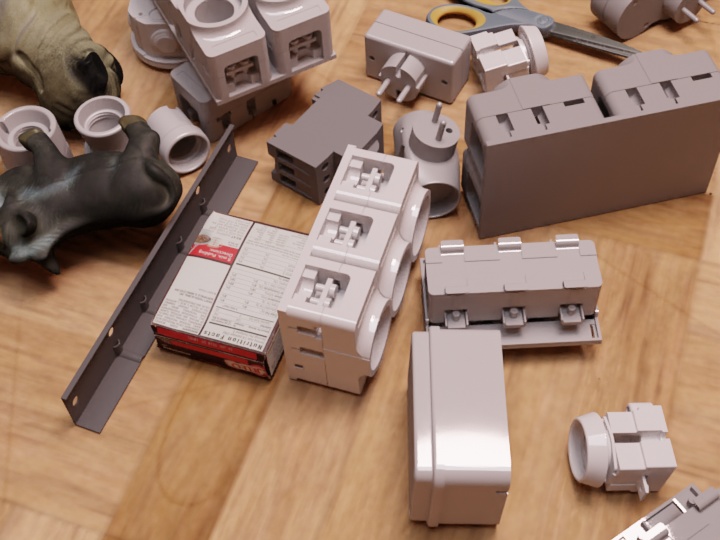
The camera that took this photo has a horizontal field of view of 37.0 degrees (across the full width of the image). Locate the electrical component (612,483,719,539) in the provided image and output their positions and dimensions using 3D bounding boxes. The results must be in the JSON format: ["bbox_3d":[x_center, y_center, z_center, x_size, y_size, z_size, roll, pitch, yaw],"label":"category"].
[{"bbox_3d":[0.182,0.183,0.636,0.121,0.063,0.078,-29,58,-17],"label":"electrical component"}]

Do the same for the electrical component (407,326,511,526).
[{"bbox_3d":[0.061,0.100,0.693,0.057,0.078,0.113,1,54,0],"label":"electrical component"}]

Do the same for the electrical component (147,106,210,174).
[{"bbox_3d":[-0.150,-0.107,0.877,0.040,0.040,0.046,-27,52,-16],"label":"electrical component"}]

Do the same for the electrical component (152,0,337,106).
[{"bbox_3d":[-0.110,-0.233,0.878,0.105,0.060,0.186,-25,58,-14],"label":"electrical component"}]

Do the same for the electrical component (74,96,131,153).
[{"bbox_3d":[-0.202,-0.106,0.867,0.045,0.055,0.045,-1,54,2],"label":"electrical component"}]

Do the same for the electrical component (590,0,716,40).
[{"bbox_3d":[0.279,-0.242,0.946,0.138,0.052,0.073,-28,58,-17],"label":"electrical component"}]

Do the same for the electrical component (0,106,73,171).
[{"bbox_3d":[-0.265,-0.099,0.870,0.055,0.047,0.055,-1,54,2],"label":"electrical component"}]

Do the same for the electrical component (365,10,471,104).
[{"bbox_3d":[0.040,-0.168,0.906,0.083,0.047,0.075,22,58,17],"label":"electrical component"}]

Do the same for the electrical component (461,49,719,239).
[{"bbox_3d":[0.174,-0.097,0.813,0.186,0.105,0.060,-12,54,-6],"label":"electrical component"}]

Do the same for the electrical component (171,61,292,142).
[{"bbox_3d":[-0.107,-0.160,0.902,0.089,0.055,0.050,-35,60,-21],"label":"electrical component"}]

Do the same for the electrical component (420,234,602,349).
[{"bbox_3d":[0.106,0.014,0.762,0.121,0.063,0.078,-3,54,0],"label":"electrical component"}]

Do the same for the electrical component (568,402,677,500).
[{"bbox_3d":[0.168,0.116,0.697,0.055,0.048,0.066,0,54,-7],"label":"electrical component"}]

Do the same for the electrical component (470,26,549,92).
[{"bbox_3d":[0.127,-0.178,0.912,0.055,0.048,0.066,-17,55,0],"label":"electrical component"}]

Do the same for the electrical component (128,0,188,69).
[{"bbox_3d":[-0.165,-0.221,0.951,0.080,0.051,0.080,-1,54,2],"label":"electrical component"}]

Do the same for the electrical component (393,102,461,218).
[{"bbox_3d":[0.055,-0.094,0.833,0.043,0.079,0.077,0,53,-11],"label":"electrical component"}]

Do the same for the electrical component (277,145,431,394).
[{"bbox_3d":[0.000,0.000,0.760,0.062,0.089,0.150,13,56,12],"label":"electrical component"}]
